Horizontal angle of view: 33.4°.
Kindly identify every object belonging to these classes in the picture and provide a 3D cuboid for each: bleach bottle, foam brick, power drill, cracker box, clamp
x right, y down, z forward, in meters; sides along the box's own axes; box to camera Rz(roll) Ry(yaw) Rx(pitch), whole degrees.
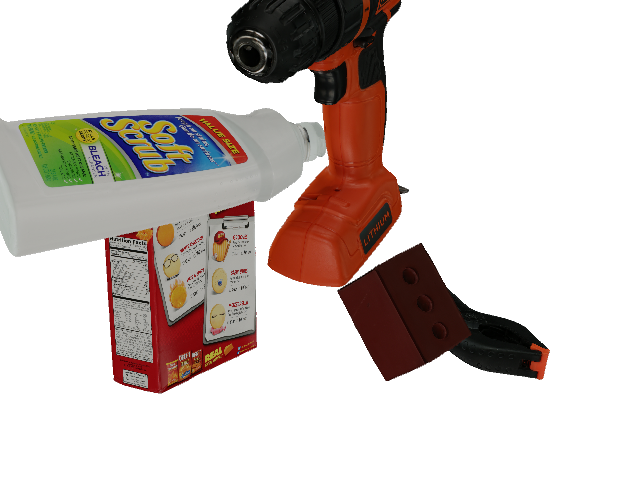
[{"bbox_3d":[-0.116,-0.060,0.793,0.250,0.103,0.068,-13,-35,-24],"label":"bleach bottle"},{"bbox_3d":[0.060,0.052,0.768,0.052,0.078,0.051,-26,-5,-40],"label":"foam brick"},{"bbox_3d":[0.005,-0.071,0.586,0.057,0.188,0.184,17,36,21],"label":"power drill"},{"bbox_3d":[-0.136,0.023,1.057,0.072,0.214,0.163,6,15,31],"label":"cracker box"},{"bbox_3d":[0.137,0.081,1.001,0.172,0.039,0.120,20,32,24],"label":"clamp"}]
